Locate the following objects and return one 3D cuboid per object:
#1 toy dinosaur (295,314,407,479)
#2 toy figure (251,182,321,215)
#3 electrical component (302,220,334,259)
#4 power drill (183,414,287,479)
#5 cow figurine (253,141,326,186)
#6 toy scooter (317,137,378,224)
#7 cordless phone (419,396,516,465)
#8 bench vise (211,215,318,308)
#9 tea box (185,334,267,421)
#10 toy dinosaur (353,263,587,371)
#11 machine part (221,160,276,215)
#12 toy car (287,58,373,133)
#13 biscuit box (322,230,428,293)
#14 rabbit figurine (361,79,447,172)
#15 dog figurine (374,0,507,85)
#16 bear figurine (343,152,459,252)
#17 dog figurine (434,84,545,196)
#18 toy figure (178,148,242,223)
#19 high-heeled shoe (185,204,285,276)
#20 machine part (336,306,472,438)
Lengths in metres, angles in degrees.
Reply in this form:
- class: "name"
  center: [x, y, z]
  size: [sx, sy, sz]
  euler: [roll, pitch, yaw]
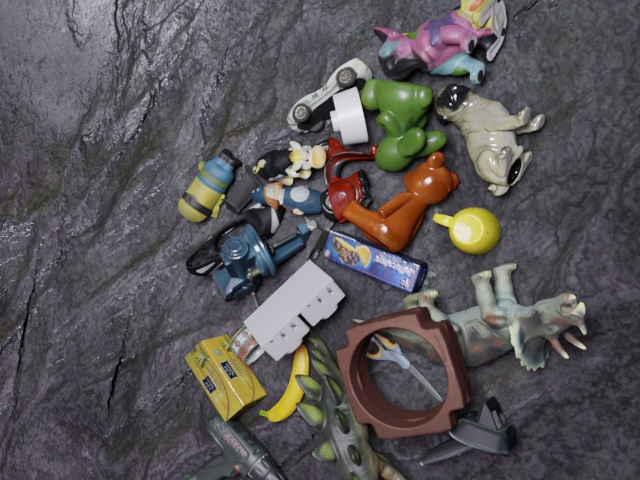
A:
- class: "toy dinosaur"
  center: [0.041, 0.324, 1.013]
  size: [0.105, 0.198, 0.472]
  euler: [-37, 41, 8]
- class: "toy figure"
  center: [-0.070, -0.091, 1.132]
  size: [0.155, 0.064, 0.057]
  euler: [10, 125, 2]
- class: "electrical component"
  center: [-0.002, -0.003, 1.114]
  size: [0.021, 0.063, 0.094]
  euler: [32, 100, 22]
- class: "power drill"
  center: [-0.197, 0.516, 1.179]
  size: [0.232, 0.086, 0.207]
  euler: [47, 110, 20]
- class: "cow figurine"
  center: [-0.064, -0.162, 1.098]
  size: [0.167, 0.098, 0.068]
  euler: [-13, 77, 53]
- class: "toy scooter"
  center: [0.062, -0.129, 1.086]
  size: [0.135, 0.075, 0.184]
  euler: [-13, 78, 22]
- class: "cordless phone"
  center: [0.244, 0.356, 0.944]
  size: [0.184, 0.146, 0.089]
  euler: [-33, 68, 18]
- class: "bench vise"
  center: [-0.110, 0.035, 1.122]
  size: [0.241, 0.223, 0.129]
  euler: [-30, 56, -12]
- class: "tea box"
  center: [-0.207, 0.298, 1.181]
  size: [0.068, 0.098, 0.170]
  euler: [-43, 74, 18]
- class: "toy dinosaur"
  center: [0.267, 0.164, 0.964]
  size: [0.405, 0.131, 0.192]
  euler: [-24, 78, 29]
- class: "machine part"
  center: [-0.158, -0.114, 1.205]
  size: [0.139, 0.039, 0.084]
  euler: [-42, 78, 16]
- class: "toy car"
  center: [0.019, -0.291, 1.107]
  size: [0.202, 0.073, 0.056]
  euler: [-34, 66, 20]
- class: "biscuit box"
  center: [0.108, 0.041, 1.064]
  size: [0.203, 0.063, 0.059]
  euler: [21, 98, 24]
- class: "rabbit figurine"
  center: [0.162, -0.207, 1.015]
  size: [0.159, 0.121, 0.170]
  euler: [28, 118, 45]
- class: "dog figurine"
  center: [0.212, -0.377, 1.005]
  size: [0.219, 0.108, 0.191]
  euler: [21, 75, 36]
- class: "bear figurine"
  center: [0.159, -0.079, 1.018]
  size: [0.132, 0.120, 0.196]
  euler: [33, 89, 43]
- class: "dog figurine"
  center: [0.283, -0.187, 0.984]
  size: [0.191, 0.121, 0.172]
  euler: [26, 96, 37]
- class: "toy figure"
  center: [-0.255, -0.122, 1.220]
  size: [0.082, 0.089, 0.180]
  euler: [46, 109, 27]
- class: "high-heeled shoe"
  center: [-0.182, -0.016, 1.151]
  size: [0.248, 0.145, 0.086]
  euler: [-48, 72, 15]
- class: "machine part"
  center: [0.144, 0.225, 0.924]
  size: [0.201, 0.087, 0.201]
  euler: [-19, 84, 26]
